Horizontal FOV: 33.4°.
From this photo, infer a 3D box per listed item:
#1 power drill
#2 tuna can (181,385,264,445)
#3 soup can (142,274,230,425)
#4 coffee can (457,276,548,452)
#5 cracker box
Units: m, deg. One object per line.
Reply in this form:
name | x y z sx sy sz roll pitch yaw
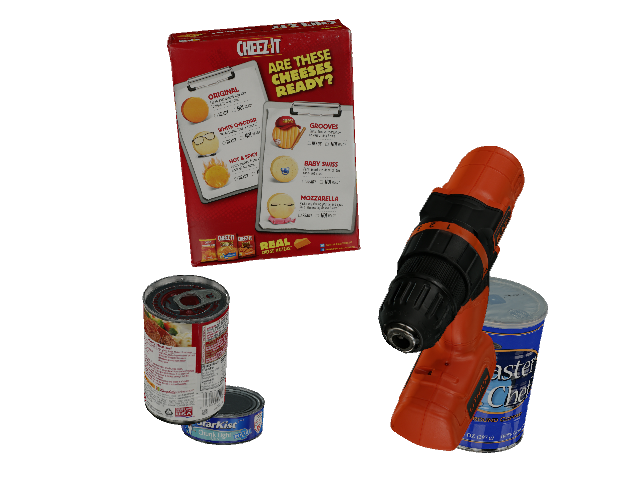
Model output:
power drill | 0.085 0.054 0.714 0.057 0.188 0.184 19 45 19
tuna can | -0.101 0.180 1.100 0.086 0.034 0.086 3 12 -1
soup can | -0.108 0.088 0.857 0.068 0.102 0.068 4 29 -2
coffee can | 0.157 0.118 1.035 0.103 0.140 0.103 5 22 -2
cracker box | -0.051 -0.091 1.001 0.164 0.214 0.072 -6 21 -6
